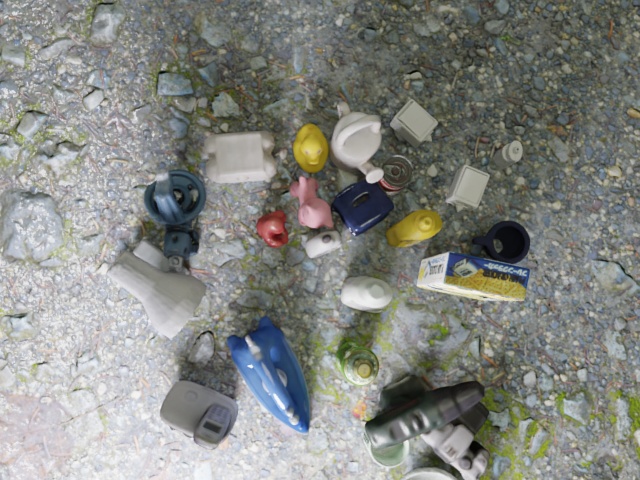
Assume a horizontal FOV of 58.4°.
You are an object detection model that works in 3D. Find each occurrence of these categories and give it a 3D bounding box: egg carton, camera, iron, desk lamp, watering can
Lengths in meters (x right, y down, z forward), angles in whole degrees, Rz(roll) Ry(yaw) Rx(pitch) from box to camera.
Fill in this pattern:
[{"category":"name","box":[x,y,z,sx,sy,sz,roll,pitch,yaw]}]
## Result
[{"category":"egg carton","box":[-0.168,-0.175,1.211,0.150,0.069,0.107,-6,85,-4]},{"category":"camera","box":[0.297,0.397,1.170,0.143,0.100,0.137,42,83,1]},{"category":"iron","box":[-0.085,0.285,1.135,0.119,0.141,0.258,-30,87,-6]},{"category":"desk lamp","box":[-0.315,0.088,1.103,0.203,0.213,0.118,36,83,1]},{"category":"watering can","box":[0.080,-0.203,1.168,0.101,0.194,0.173,-45,88,-6]}]

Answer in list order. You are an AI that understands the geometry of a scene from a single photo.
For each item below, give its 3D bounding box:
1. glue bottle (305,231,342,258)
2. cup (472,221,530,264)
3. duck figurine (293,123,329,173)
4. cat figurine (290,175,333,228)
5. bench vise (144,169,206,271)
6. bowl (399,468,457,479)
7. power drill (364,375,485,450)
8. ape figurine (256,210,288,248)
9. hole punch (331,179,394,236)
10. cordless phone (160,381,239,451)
[{"category":"glue bottle","box":[0.011,0.004,1.153,0.078,0.173,0.037,-20,86,-5]},{"category":"cup","box":[0.372,0.009,1.216,0.118,0.095,0.092,2,84,-3]},{"category":"duck figurine","box":[-0.018,-0.201,1.215,0.077,0.086,0.104,-4,85,-4]},{"category":"cat figurine","box":[-0.018,-0.075,1.187,0.067,0.117,0.128,-19,86,-5]},{"category":"bench vise","box":[-0.274,-0.052,1.117,0.121,0.219,0.207,-19,86,-5]},{"category":"bowl","box":[0.214,0.540,1.163,0.167,0.074,0.167,0,84,-4]},{"category":"power drill","box":[0.190,0.323,1.116,0.229,0.208,0.075,-27,86,-6]},{"category":"ape figurine","box":[-0.095,-0.027,1.190,0.076,0.092,0.078,26,83,-1]},{"category":"hole punch","box":[0.087,-0.072,1.207,0.109,0.091,0.101,-34,87,-6]},{"category":"cordless phone","box":[-0.238,0.342,1.097,0.147,0.185,0.094,21,83,-1]}]
